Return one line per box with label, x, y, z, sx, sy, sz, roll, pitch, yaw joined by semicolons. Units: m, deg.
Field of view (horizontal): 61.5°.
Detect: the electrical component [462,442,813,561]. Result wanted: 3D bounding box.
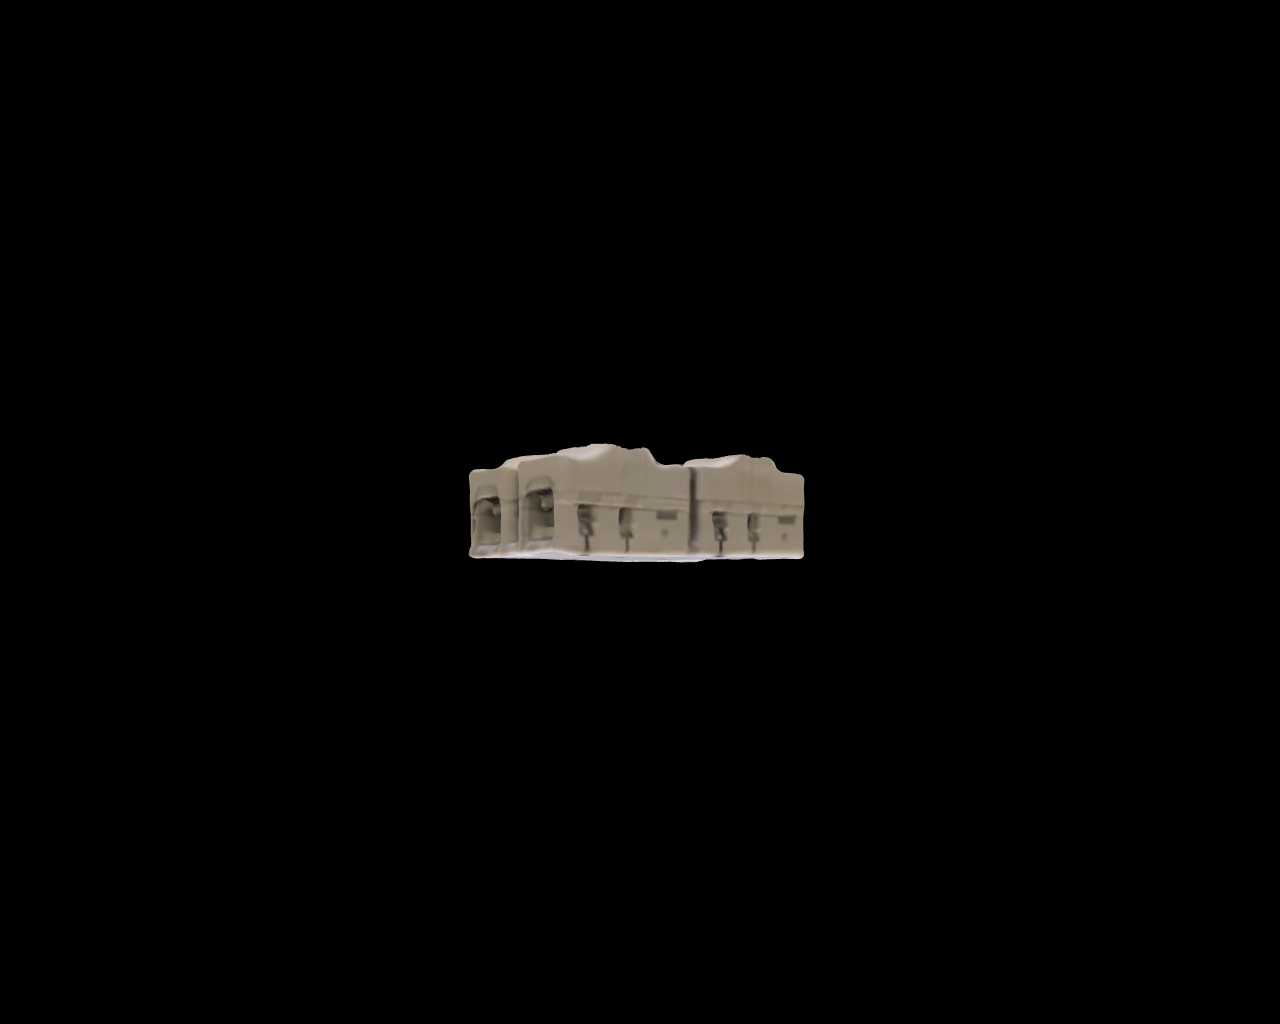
electrical component;0.001;-0.003;0.650;0.186;0.060;0.105;3;-5;-37
